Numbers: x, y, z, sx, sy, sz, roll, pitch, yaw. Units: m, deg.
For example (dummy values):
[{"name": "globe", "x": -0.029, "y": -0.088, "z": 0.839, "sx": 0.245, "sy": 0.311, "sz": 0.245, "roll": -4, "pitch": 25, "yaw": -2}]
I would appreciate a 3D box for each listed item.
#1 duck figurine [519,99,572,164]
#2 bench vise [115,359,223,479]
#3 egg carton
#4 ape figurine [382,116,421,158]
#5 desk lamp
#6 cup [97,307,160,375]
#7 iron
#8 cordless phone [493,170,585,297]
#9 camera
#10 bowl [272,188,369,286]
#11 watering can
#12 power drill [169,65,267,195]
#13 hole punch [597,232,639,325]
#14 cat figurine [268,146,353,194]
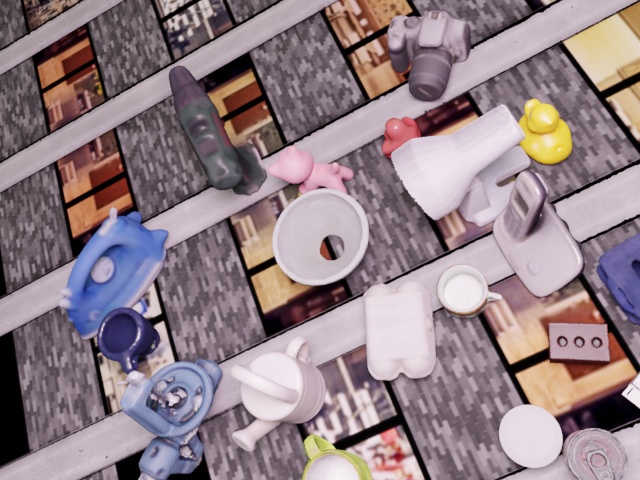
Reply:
[{"name": "duck figurine", "x": 0.354, "y": -0.176, "z": 0.902, "sx": 0.077, "sy": 0.086, "sz": 0.104, "roll": -28, "pitch": 65, "yaw": 8}, {"name": "bench vise", "x": -0.231, "y": 0.277, "z": 0.868, "sx": 0.121, "sy": 0.220, "sz": 0.207, "roll": -5, "pitch": 70, "yaw": 17}, {"name": "egg carton", "x": 0.122, "y": 0.138, "z": 0.881, "sx": 0.107, "sy": 0.069, "sz": 0.150, "roll": -10, "pitch": 69, "yaw": 15}, {"name": "ape figurine", "x": 0.135, "y": -0.177, "z": 0.973, "sx": 0.078, "sy": 0.092, "sz": 0.076, "roll": -37, "pitch": 64, "yaw": 4}, {"name": "desk lamp", "x": 0.224, "y": -0.105, "z": 0.851, "sx": 0.203, "sy": 0.214, "sz": 0.118, "roll": -27, "pitch": 65, "yaw": 8}, {"name": "cup", "x": -0.321, "y": 0.182, "z": 1.001, "sx": 0.091, "sy": 0.095, "sz": 0.117, "roll": -26, "pitch": 65, "yaw": 9}, {"name": "iron", "x": -0.398, "y": 0.061, "z": 1.043, "sx": 0.118, "sy": 0.142, "sz": 0.258, "roll": 28, "pitch": 83, "yaw": 25}, {"name": "cordless phone", "x": 0.308, "y": -0.010, "z": 0.805, "sx": 0.094, "sy": 0.185, "sz": 0.147, "roll": -32, "pitch": 65, "yaw": 6}, {"name": "camera", "x": 0.181, "y": -0.324, "z": 1.004, "sx": 0.142, "sy": 0.101, "sz": 0.137, "roll": 10, "pitch": 75, "yaw": 22}, {"name": "bowl", "x": 0.009, "y": 0.003, "z": 0.963, "sx": 0.167, "sy": 0.075, "sz": 0.167, "roll": -6, "pitch": 70, "yaw": 17}, {"name": "watering can", "x": -0.068, "y": 0.225, "z": 0.845, "sx": 0.100, "sy": 0.194, "sz": 0.173, "roll": 0, "pitch": 72, "yaw": 19}, {"name": "power drill", "x": -0.178, "y": -0.172, "z": 1.013, "sx": 0.075, "sy": 0.209, "sz": 0.229, "roll": -29, "pitch": 65, "yaw": 7}, {"name": "hole punch", "x": 0.450, "y": 0.049, "z": 0.789, "sx": 0.101, "sy": 0.091, "sz": 0.108, "roll": -29, "pitch": 65, "yaw": 7}, {"name": "cat figurine", "x": -0.019, "y": -0.123, "z": 0.992, "sx": 0.127, "sy": 0.118, "sz": 0.067, "roll": 7, "pitch": 74, "yaw": 21}]
